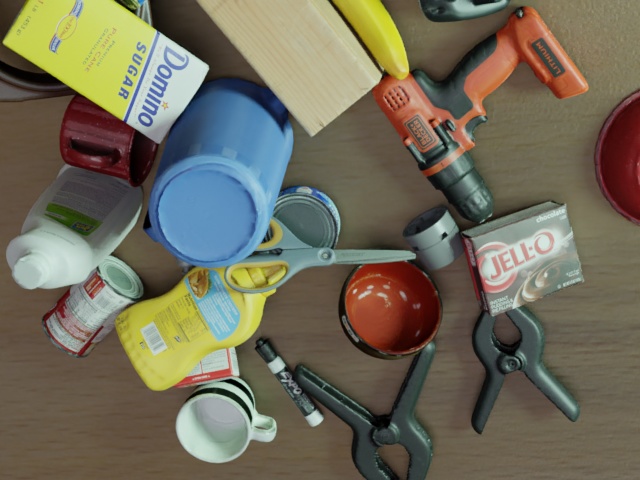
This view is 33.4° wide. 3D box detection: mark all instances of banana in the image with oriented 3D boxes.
[{"bbox_3d":[0.024,-0.243,1.059,0.197,0.069,0.037,47,127,-12],"label":"banana"}]

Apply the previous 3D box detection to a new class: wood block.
[{"bbox_3d":[-0.036,-0.217,1.063,0.091,0.090,0.206,-37,101,18],"label":"wood block"}]

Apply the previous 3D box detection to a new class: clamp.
[{"bbox_3d":[0.223,0.135,1.176,0.120,0.039,0.171,-4,108,7],"label":"clamp"},{"bbox_3d":[0.064,0.214,1.223,0.164,0.036,0.210,-8,108,10],"label":"clamp"}]

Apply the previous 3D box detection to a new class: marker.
[{"bbox_3d":[-0.036,0.163,1.228,0.020,0.020,0.121,-32,102,16],"label":"marker"}]

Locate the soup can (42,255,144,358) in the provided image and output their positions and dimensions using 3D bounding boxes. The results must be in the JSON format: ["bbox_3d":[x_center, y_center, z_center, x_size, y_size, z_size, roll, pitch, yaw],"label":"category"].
[{"bbox_3d":[-0.255,0.075,1.199,0.068,0.068,0.102,43,108,-8],"label":"soup can"}]

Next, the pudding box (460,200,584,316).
[{"bbox_3d":[0.212,0.018,1.120,0.113,0.039,0.090,-20,107,-11],"label":"pudding box"}]

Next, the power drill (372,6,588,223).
[{"bbox_3d":[0.173,-0.131,1.083,0.188,0.057,0.184,-34,101,16],"label":"power drill"}]

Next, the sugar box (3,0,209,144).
[{"bbox_3d":[-0.203,-0.178,1.020,0.176,0.048,0.093,32,95,-21],"label":"sugar box"}]

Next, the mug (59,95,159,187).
[{"bbox_3d":[-0.224,-0.104,1.113,0.081,0.117,0.093,14,121,7],"label":"mug"}]

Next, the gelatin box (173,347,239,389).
[{"bbox_3d":[-0.134,0.117,1.201,0.073,0.030,0.089,-12,76,11],"label":"gelatin box"}]

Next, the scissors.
[{"bbox_3d":[-0.007,0.001,1.129,0.201,0.016,0.096,-16,77,-6],"label":"scissors"}]

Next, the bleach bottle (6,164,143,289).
[{"bbox_3d":[-0.257,-0.011,1.074,0.102,0.250,0.068,17,109,1],"label":"bleach bottle"}]

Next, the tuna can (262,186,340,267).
[{"bbox_3d":[-0.021,-0.015,1.158,0.086,0.033,0.086,2,109,6],"label":"tuna can"}]

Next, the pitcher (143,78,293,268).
[{"bbox_3d":[-0.104,-0.059,1.042,0.145,0.243,0.149,5,112,-1],"label":"pitcher"}]

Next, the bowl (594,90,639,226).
[{"bbox_3d":[0.363,-0.078,1.079,0.162,0.055,0.162,2,108,6],"label":"bowl"}]

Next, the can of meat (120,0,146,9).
[{"bbox_3d":[-0.179,-0.278,0.991,0.102,0.057,0.084,43,84,-24],"label":"can of meat"}]

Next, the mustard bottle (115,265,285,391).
[{"bbox_3d":[-0.121,0.077,1.156,0.192,0.058,0.096,-32,76,7],"label":"mustard bottle"}]
